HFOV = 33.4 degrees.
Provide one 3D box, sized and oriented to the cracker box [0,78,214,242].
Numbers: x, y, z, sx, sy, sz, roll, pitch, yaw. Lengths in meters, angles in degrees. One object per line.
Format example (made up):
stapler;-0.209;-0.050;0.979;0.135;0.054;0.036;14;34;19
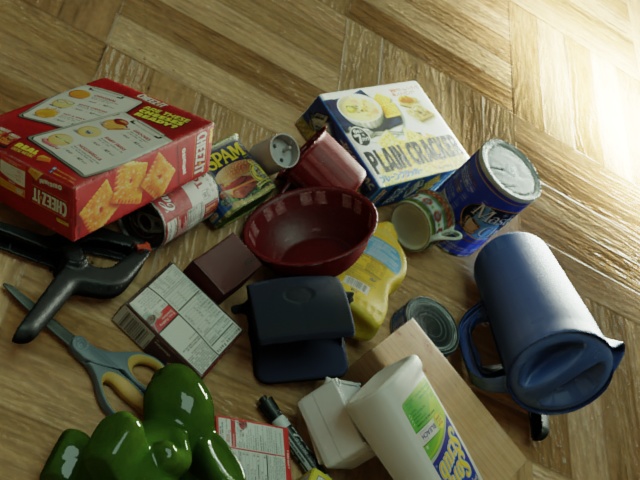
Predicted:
cracker box;-0.243;-0.091;1.133;0.164;0.072;0.213;25;34;25

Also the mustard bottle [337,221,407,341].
mustard bottle;0.055;0.036;1.319;0.096;0.058;0.191;28;42;3

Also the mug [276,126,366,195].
mug;-0.003;-0.075;1.353;0.081;0.093;0.117;43;71;-9

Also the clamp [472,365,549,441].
clamp;0.265;0.175;1.390;0.120;0.039;0.171;42;36;0

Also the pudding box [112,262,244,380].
pudding box;-0.148;0.090;1.129;0.113;0.039;0.089;45;41;-2

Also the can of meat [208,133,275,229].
can of meat;-0.113;-0.069;1.275;0.084;0.058;0.101;51;42;4

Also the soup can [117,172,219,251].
soup can;-0.168;-0.038;1.194;0.068;0.069;0.102;48;41;5

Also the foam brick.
foam brick;-0.113;0.038;1.189;0.053;0.051;0.078;48;41;3

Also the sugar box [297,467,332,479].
sugar box;-0.008;0.322;1.045;0.093;0.048;0.176;37;44;-9

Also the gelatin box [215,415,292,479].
gelatin box;-0.074;0.223;1.085;0.089;0.030;0.073;16;49;-28

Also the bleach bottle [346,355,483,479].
bleach bottle;0.130;0.250;1.109;0.251;0.068;0.102;56;35;-1

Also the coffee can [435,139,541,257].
coffee can;0.218;-0.056;1.464;0.102;0.141;0.103;22;46;-24

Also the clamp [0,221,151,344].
clamp;-0.256;0.033;1.083;0.209;0.036;0.165;-1;49;-43

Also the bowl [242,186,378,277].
bowl;-0.008;0.002;1.265;0.162;0.055;0.162;-7;35;5

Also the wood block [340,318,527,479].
wood block;0.123;0.206;1.209;0.206;0.091;0.090;51;41;8

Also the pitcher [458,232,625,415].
pitcher;0.264;0.099;1.362;0.149;0.145;0.243;23;27;-22

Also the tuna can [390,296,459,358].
tuna can;0.132;0.114;1.336;0.086;0.034;0.086;21;46;-24

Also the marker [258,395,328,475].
marker;-0.027;0.216;1.135;0.020;0.020;0.121;-26;75;-47

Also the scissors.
scissors;-0.224;0.105;1.073;0.202;0.016;0.096;51;40;8
